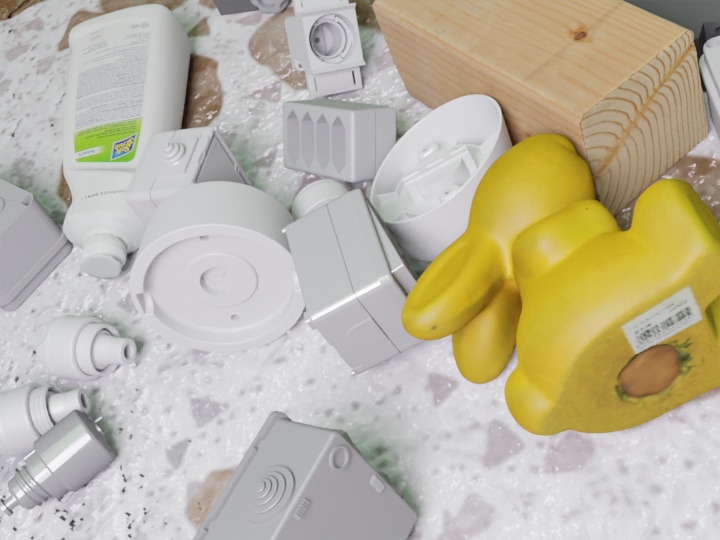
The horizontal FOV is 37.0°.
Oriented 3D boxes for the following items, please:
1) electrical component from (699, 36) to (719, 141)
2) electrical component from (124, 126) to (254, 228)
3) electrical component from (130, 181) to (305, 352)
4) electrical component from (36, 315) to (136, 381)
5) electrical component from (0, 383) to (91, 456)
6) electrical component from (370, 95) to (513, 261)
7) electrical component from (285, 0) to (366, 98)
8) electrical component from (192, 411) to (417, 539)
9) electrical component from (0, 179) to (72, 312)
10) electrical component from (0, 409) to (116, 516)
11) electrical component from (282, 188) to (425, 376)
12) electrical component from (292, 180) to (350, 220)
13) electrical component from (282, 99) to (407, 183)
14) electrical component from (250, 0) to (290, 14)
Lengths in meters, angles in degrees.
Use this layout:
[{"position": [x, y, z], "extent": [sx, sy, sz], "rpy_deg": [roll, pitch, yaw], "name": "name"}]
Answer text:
[{"position": [0.263, -0.107, 0.626], "extent": [0.113, 0.057, 0.078], "rpy_deg": [-15, 48, 13], "name": "electrical component"}, {"position": [-0.118, -0.052, 0.735], "extent": [0.061, 0.096, 0.061], "rpy_deg": [-3, 52, 24], "name": "electrical component"}, {"position": [-0.087, -0.007, 0.679], "extent": [0.108, 0.108, 0.060], "rpy_deg": [-17, 41, 12], "name": "electrical component"}, {"position": [-0.179, 0.052, 0.713], "extent": [0.062, 0.043, 0.043], "rpy_deg": [2, 53, 25], "name": "electrical component"}, {"position": [-0.205, 0.093, 0.692], "extent": [0.062, 0.043, 0.043], "rpy_deg": [-18, 47, 9], "name": "electrical component"}, {"position": [0.054, -0.056, 0.674], "extent": [0.099, 0.064, 0.099], "rpy_deg": [-21, 35, 16], "name": "electrical component"}, {"position": [-0.029, -0.174, 0.813], "extent": [0.042, 0.081, 0.064], "rpy_deg": [-13, 14, -17], "name": "electrical component"}, {"position": [-0.025, 0.132, 0.535], "extent": [0.048, 0.099, 0.099], "rpy_deg": [5, 54, 44], "name": "electrical component"}, {"position": [-0.285, -0.025, 0.821], "extent": [0.113, 0.057, 0.078], "rpy_deg": [23, 65, 38], "name": "electrical component"}, {"position": [-0.187, 0.121, 0.661], "extent": [0.078, 0.040, 0.040], "rpy_deg": [-40, 47, -10], "name": "electrical component"}, {"position": [0.000, 0.000, 0.627], "extent": [0.061, 0.061, 0.096], "rpy_deg": [-28, 45, 10], "name": "electrical component"}, {"position": [-0.017, -0.027, 0.701], "extent": [0.045, 0.045, 0.055], "rpy_deg": [-30, 46, 0], "name": "electrical component"}, {"position": [0.000, -0.092, 0.744], "extent": [0.076, 0.047, 0.083], "rpy_deg": [-11, 18, -36], "name": "electrical component"}, {"position": [-0.071, -0.250, 0.924], "extent": [0.035, 0.035, 0.061], "rpy_deg": [-1, 49, 25], "name": "electrical component"}]
